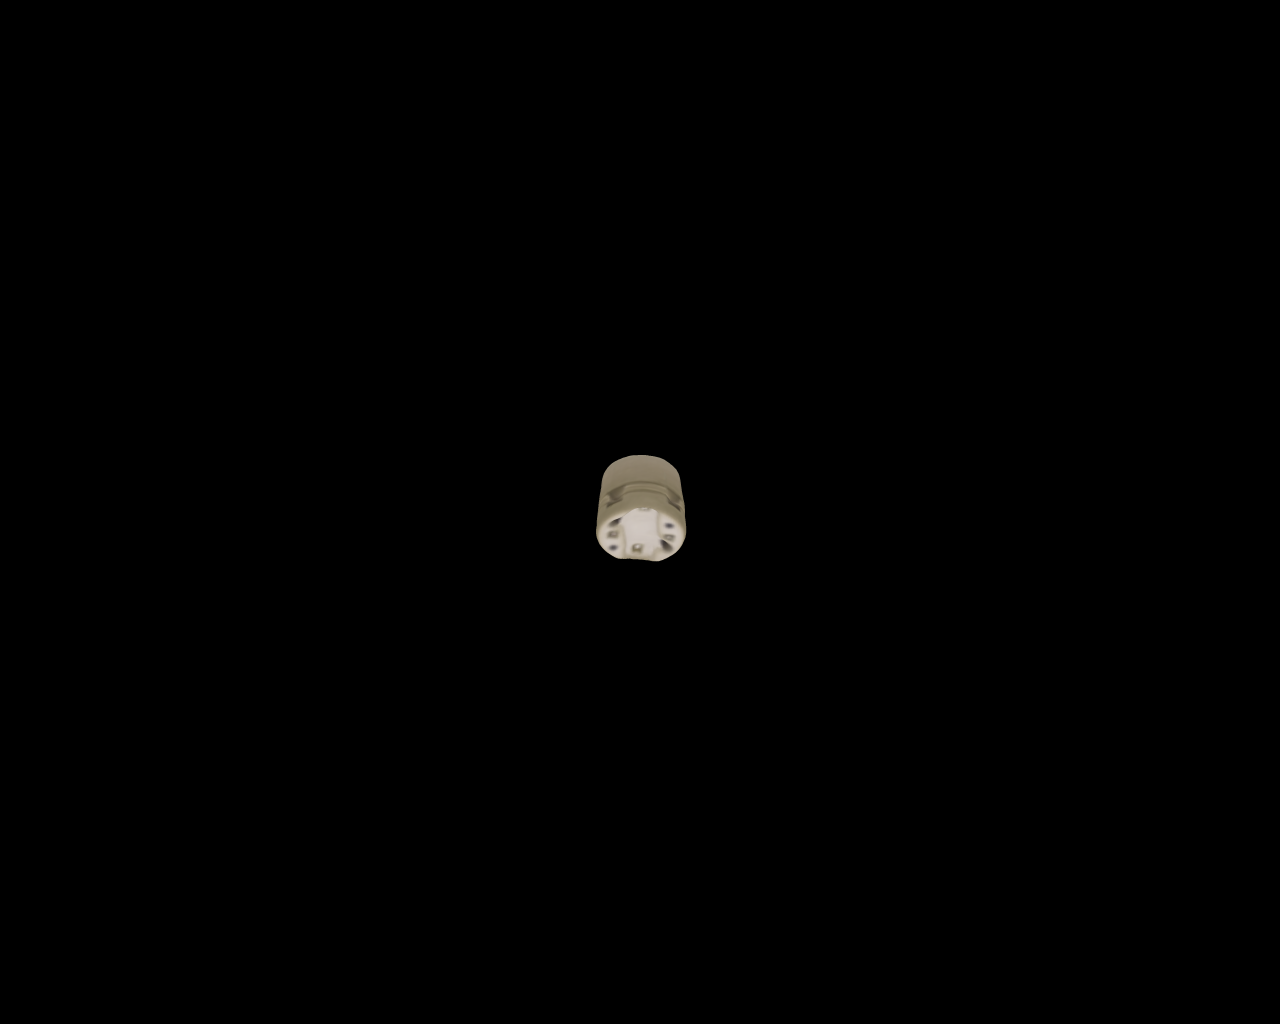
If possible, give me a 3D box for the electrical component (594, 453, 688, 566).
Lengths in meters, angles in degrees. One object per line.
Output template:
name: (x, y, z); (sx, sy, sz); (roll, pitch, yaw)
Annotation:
electrical component: (0.001, -0.003, 0.650); (0.055, 0.047, 0.055); (0, -40, 0)
